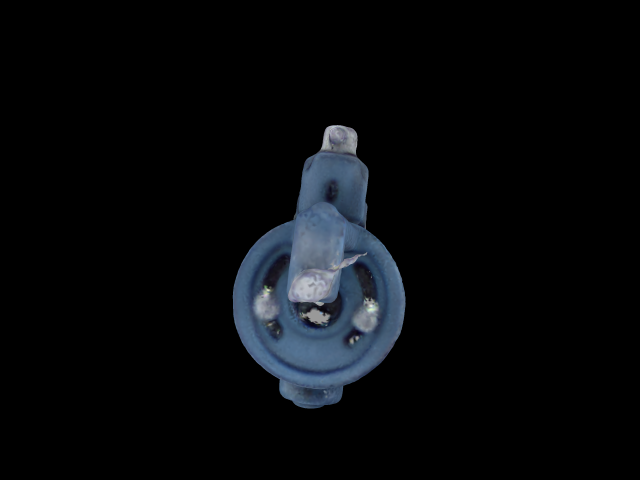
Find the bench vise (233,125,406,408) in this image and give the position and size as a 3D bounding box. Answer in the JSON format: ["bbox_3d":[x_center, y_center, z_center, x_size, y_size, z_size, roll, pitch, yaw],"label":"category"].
[{"bbox_3d":[-0.008,0.003,0.399,0.121,0.220,0.207,-10,71,-3],"label":"bench vise"}]
